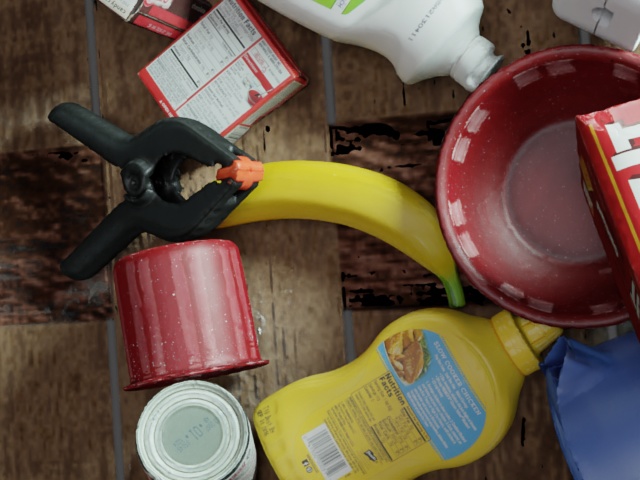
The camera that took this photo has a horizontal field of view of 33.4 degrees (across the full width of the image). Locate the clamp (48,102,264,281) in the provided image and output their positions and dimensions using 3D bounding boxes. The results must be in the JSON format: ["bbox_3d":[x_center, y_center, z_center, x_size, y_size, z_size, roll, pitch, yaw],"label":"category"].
[{"bbox_3d":[-0.113,-0.027,0.691,0.172,0.039,0.120,7,103,35],"label":"clamp"}]

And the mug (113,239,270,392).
[{"bbox_3d":[-0.092,0.050,0.684,0.117,0.093,0.081,-21,77,50],"label":"mug"}]

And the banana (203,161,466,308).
[{"bbox_3d":[0.004,-0.016,0.676,0.198,0.037,0.069,17,94,15],"label":"banana"}]

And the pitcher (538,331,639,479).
[{"bbox_3d":[0.253,0.092,0.569,0.243,0.149,0.145,-24,63,11],"label":"pitcher"}]

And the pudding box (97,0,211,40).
[{"bbox_3d":[-0.136,-0.175,0.688,0.113,0.090,0.039,35,99,13],"label":"pudding box"}]

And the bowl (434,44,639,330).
[{"bbox_3d":[0.151,-0.030,0.626,0.162,0.055,0.162,0,90,15],"label":"bowl"}]

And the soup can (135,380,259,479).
[{"bbox_3d":[-0.073,0.134,0.653,0.068,0.102,0.068,0,62,0],"label":"soup can"}]

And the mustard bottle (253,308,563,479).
[{"bbox_3d":[0.060,0.096,0.649,0.192,0.058,0.096,-32,81,13],"label":"mustard bottle"}]

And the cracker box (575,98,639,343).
[{"bbox_3d":[0.247,-0.014,0.501,0.214,0.072,0.164,-16,54,8],"label":"cracker box"}]

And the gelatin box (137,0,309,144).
[{"bbox_3d":[-0.063,-0.107,0.699,0.089,0.030,0.073,-38,79,13],"label":"gelatin box"}]

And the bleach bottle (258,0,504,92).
[{"bbox_3d":[0.001,-0.171,0.664,0.251,0.068,0.103,39,108,10],"label":"bleach bottle"}]
